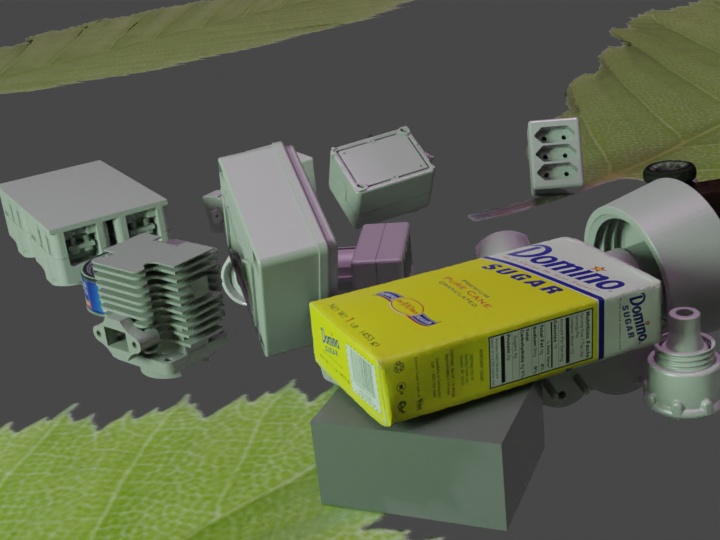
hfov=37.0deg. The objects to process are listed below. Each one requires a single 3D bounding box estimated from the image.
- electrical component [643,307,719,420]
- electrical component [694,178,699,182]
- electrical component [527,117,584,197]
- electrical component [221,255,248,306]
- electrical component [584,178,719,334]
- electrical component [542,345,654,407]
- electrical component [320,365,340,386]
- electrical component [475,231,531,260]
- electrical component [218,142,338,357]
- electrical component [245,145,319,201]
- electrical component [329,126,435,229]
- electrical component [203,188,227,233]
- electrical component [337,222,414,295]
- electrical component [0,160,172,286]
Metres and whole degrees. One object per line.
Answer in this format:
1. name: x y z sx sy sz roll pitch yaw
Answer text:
1. electrical component: 0.190 0.053 0.629 0.048 0.062 0.048 -6 21 2
2. electrical component: 0.274 -0.062 0.925 0.044 0.044 0.065 2 19 20
3. electrical component: 0.186 -0.104 1.032 0.047 0.065 0.077 -4 -7 7
4. electrical component: -0.079 0.000 0.859 0.066 0.048 0.055 -3 16 26
5. electrical component: 0.190 0.000 0.710 0.060 0.108 0.108 -19 24 -15
6. electrical component: 0.116 0.058 0.649 0.138 0.052 0.073 -8 22 -5
7. electrical component: 0.006 0.041 0.691 0.059 0.053 0.095 -10 -1 -9
8. electrical component: 0.113 -0.006 0.824 0.043 0.043 0.081 -5 22 3
9. electrical component: -0.058 -0.014 0.760 0.056 0.108 0.108 -14 52 -13
10. electrical component: -0.097 -0.090 1.090 0.076 0.047 0.083 -19 25 -28
11. electrical component: 0.025 -0.086 1.007 0.096 0.061 0.061 -18 55 -18
12. electrical component: -0.111 -0.060 1.022 0.055 0.048 0.066 1 22 39
13. electrical component: 0.000 0.000 0.836 0.076 0.047 0.083 -3 22 8
14. electrical component: -0.258 -0.044 1.002 0.105 0.060 0.186 -18 24 -26
